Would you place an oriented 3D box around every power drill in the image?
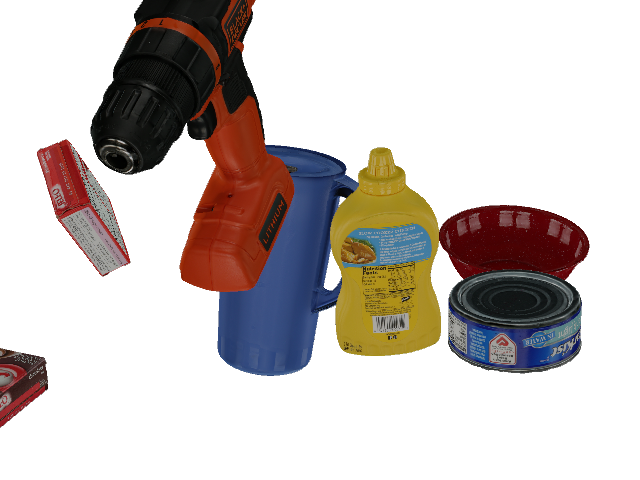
[{"bbox_3d":[-0.066,-0.057,0.621,0.057,0.184,0.187,9,-41,15],"label":"power drill"}]

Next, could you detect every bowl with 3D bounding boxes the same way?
[{"bbox_3d":[0.209,0.020,1.169,0.162,0.055,0.162,0,29,0],"label":"bowl"}]

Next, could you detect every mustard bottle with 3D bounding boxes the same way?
[{"bbox_3d":[0.057,0.009,0.950,0.096,0.192,0.058,-5,27,-1],"label":"mustard bottle"}]

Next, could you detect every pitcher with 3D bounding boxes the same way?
[{"bbox_3d":[-0.041,0.024,1.177,0.144,0.243,0.149,0,19,-21],"label":"pitcher"}]

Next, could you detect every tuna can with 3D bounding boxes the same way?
[{"bbox_3d":[0.125,0.050,0.688,0.086,0.034,0.086,-3,23,1],"label":"tuna can"}]

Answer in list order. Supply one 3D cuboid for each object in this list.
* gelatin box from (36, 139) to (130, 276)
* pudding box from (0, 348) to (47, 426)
[{"bbox_3d":[-0.187,-0.025,0.844,0.030,0.073,0.089,-26,-36,-1],"label":"gelatin box"},{"bbox_3d":[-0.317,0.130,0.960,0.114,0.039,0.090,7,22,20],"label":"pudding box"}]
